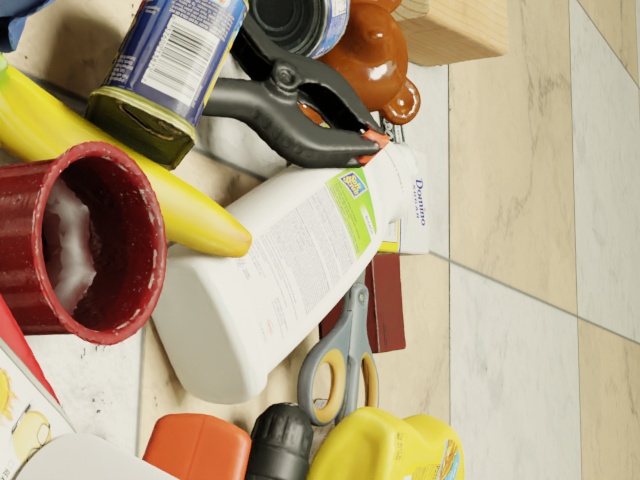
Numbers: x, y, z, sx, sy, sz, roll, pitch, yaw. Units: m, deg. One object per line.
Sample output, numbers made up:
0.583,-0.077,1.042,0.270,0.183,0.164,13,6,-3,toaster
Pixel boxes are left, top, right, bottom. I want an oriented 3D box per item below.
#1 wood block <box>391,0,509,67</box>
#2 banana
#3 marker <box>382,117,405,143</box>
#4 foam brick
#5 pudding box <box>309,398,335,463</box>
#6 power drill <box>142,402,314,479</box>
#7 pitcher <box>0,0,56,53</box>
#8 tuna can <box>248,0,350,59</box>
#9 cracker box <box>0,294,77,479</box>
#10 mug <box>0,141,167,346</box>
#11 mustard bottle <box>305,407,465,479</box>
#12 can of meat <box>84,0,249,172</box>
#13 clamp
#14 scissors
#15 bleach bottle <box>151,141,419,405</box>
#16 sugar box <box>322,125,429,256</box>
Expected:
0.093,-0.218,0.953,0.205,0.091,0.090,-1,87,-62,wood block
-0.115,-0.039,0.551,0.197,0.070,0.037,35,85,-47,banana
0.065,-0.109,0.959,0.020,0.020,0.121,-20,103,-61,marker
0.032,0.051,0.838,0.052,0.051,0.078,3,83,-61,foam brick
0.005,0.184,0.780,0.113,0.039,0.090,-56,131,-53,pudding box
-0.051,0.160,0.605,0.187,0.057,0.184,67,33,-62,power drill
-0.109,-0.208,0.528,0.145,0.149,0.242,49,32,-5,pitcher
-0.025,-0.161,0.727,0.033,0.086,0.086,-37,118,-56,tuna can
-0.176,0.105,0.416,0.164,0.072,0.213,-57,135,-49,cracker box
-0.126,0.003,0.513,0.117,0.082,0.093,-8,93,-62,mug
0.059,0.171,0.764,0.191,0.058,0.096,21,92,-60,mustard bottle
-0.082,-0.092,0.573,0.057,0.102,0.084,25,77,-12,can of meat
-0.038,-0.090,0.673,0.171,0.039,0.120,35,57,-8,clamp
0.015,0.049,0.764,0.096,0.016,0.202,4,82,-54,scissors
-0.005,0.001,0.709,0.250,0.068,0.102,-37,114,-45,bleach bottle
0.036,-0.035,0.866,0.176,0.048,0.093,7,81,-64,sugar box
